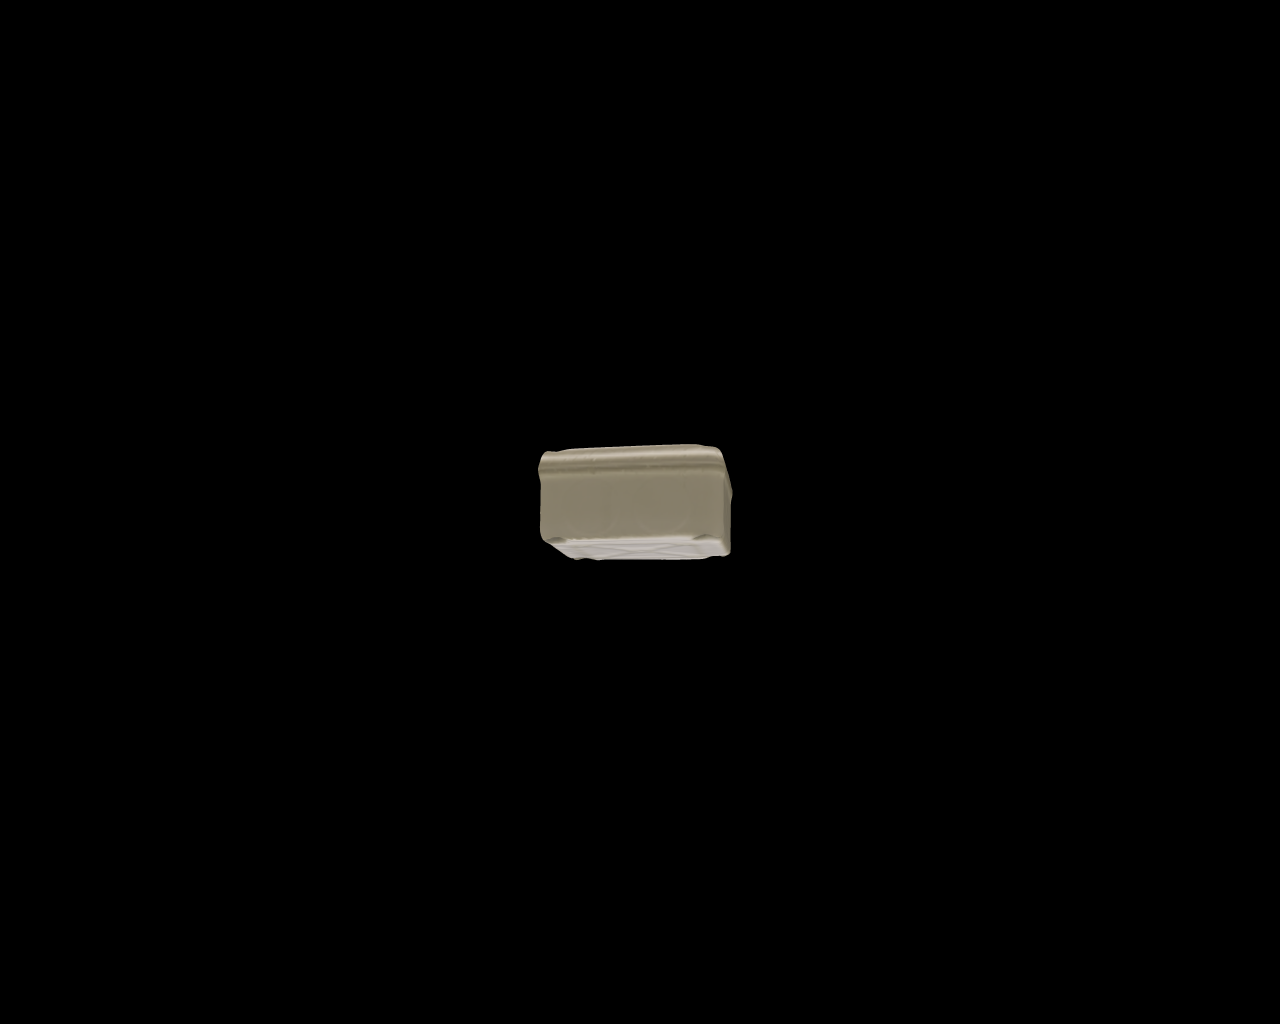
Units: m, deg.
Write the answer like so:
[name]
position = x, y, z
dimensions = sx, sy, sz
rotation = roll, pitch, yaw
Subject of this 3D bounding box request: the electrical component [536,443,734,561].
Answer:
[electrical component]
position = 0.001, -0.003, 0.650
dimensions = 0.109, 0.056, 0.108
rotation = -1, -9, 7
